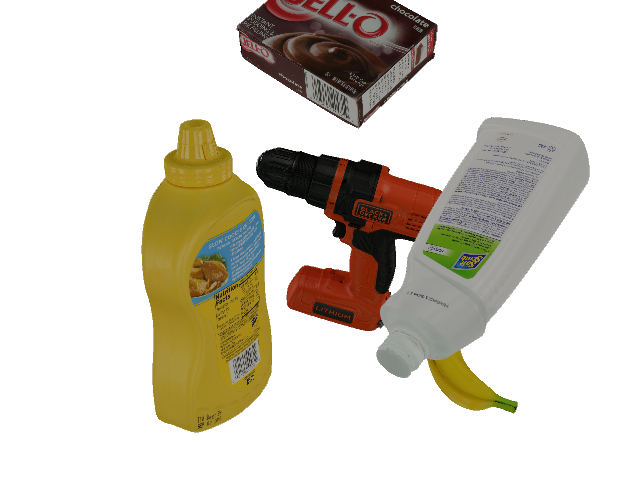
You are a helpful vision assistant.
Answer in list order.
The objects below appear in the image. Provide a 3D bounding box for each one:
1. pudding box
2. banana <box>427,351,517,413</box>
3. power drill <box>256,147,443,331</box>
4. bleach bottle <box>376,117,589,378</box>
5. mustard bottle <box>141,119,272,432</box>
[{"bbox_3d":[0.012,-0.141,0.755,0.114,0.090,0.039,36,-24,21],"label":"pudding box"},{"bbox_3d":[0.147,0.128,1.154,0.069,0.037,0.198,11,27,-17],"label":"banana"},{"bbox_3d":[0.017,-0.001,1.043,0.184,0.057,0.188,17,-44,3],"label":"power drill"},{"bbox_3d":[0.114,0.005,0.832,0.103,0.068,0.250,14,50,37],"label":"bleach bottle"},{"bbox_3d":[-0.071,0.018,0.668,0.058,0.192,0.096,14,30,29],"label":"mustard bottle"}]
